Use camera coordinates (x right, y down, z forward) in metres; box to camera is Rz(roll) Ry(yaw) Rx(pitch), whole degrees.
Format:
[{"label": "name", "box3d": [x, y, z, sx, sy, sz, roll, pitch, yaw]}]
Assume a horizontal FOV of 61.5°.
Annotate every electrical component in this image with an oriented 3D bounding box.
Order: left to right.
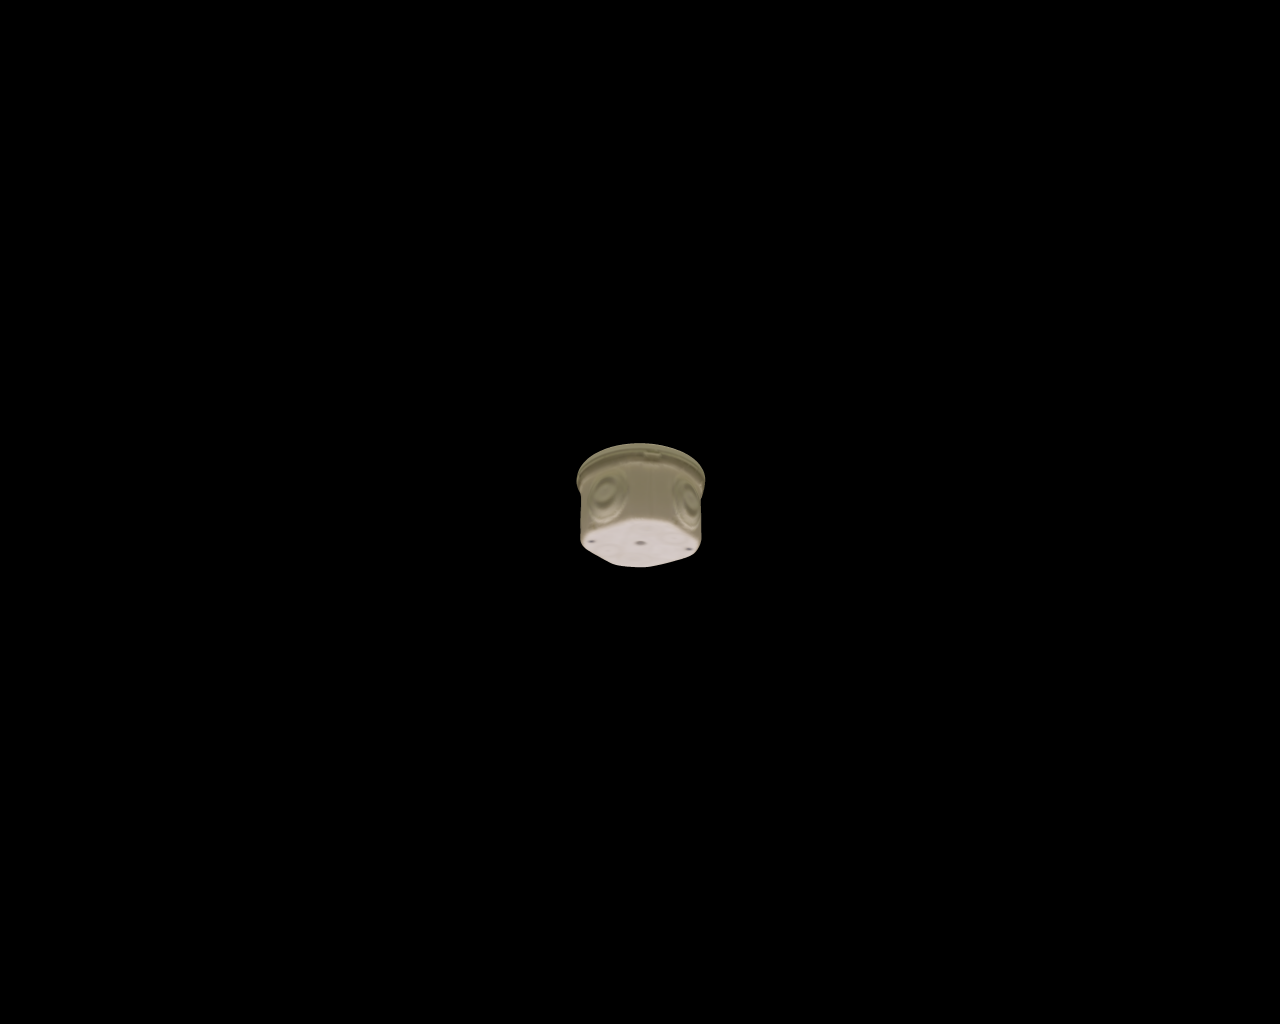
[{"label": "electrical component", "box3d": [0.001, -0.003, 0.650, 0.080, 0.051, 0.080, 0, -27, 0]}]
